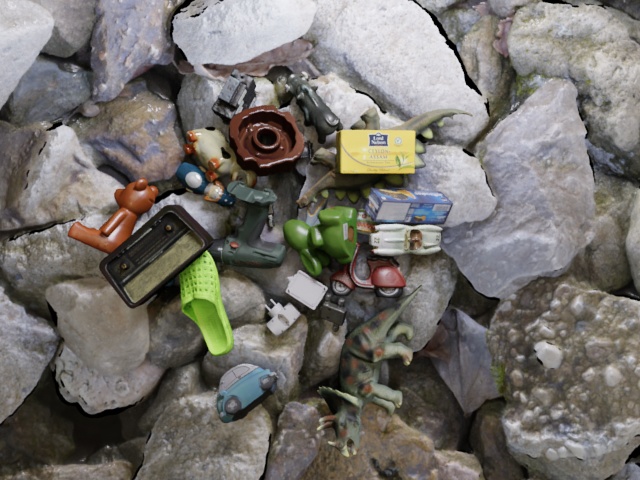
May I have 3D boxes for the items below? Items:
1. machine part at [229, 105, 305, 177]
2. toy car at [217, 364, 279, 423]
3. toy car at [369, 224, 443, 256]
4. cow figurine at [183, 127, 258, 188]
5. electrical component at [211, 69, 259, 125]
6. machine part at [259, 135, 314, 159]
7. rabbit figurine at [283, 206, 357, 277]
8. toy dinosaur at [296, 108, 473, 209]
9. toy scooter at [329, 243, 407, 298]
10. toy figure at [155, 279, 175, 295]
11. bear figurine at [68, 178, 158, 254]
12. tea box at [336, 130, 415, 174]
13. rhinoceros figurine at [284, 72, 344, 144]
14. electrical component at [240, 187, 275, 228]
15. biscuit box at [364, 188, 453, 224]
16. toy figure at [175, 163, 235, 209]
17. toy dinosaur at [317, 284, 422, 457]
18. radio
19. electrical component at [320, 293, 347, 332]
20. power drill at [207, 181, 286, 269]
[{"bbox_3d":[-0.126,-0.230,1.249,0.179,0.056,0.179,5,65,-11],"label":"machine part"},{"bbox_3d":[-0.181,0.342,1.249,0.162,0.109,0.103,-38,69,-11],"label":"toy car"},{"bbox_3d":[0.203,-0.002,1.259,0.202,0.056,0.073,-1,97,-30],"label":"toy car"},{"bbox_3d":[-0.222,-0.194,1.287,0.127,0.085,0.195,-33,71,-34],"label":"cow figurine"},{"bbox_3d":[-0.201,-0.335,1.278,0.058,0.134,0.115,26,86,4],"label":"electrical component"},{"bbox_3d":[-0.083,-0.227,1.318,0.139,0.039,0.084,7,81,2],"label":"machine part"},{"bbox_3d":[-0.003,-0.004,1.261,0.170,0.121,0.158,1,110,25],"label":"rabbit figurine"},{"bbox_3d":[0.144,-0.208,1.289,0.471,0.105,0.198,-37,96,1],"label":"toy dinosaur"},{"bbox_3d":[0.116,0.069,1.281,0.184,0.075,0.135,3,85,5],"label":"toy scooter"},{"bbox_3d":[-0.381,0.036,1.280,0.082,0.089,0.180,-7,95,-5],"label":"toy figure"},{"bbox_3d":[-0.478,-0.065,1.267,0.132,0.120,0.195,22,85,5],"label":"bear figurine"},{"bbox_3d":[0.123,-0.195,1.203,0.170,0.068,0.098,-2,97,-7],"label":"tea box"},{"bbox_3d":[-0.020,-0.318,1.286,0.073,0.112,0.190,-35,67,2],"label":"rhinoceros figurine"},{"bbox_3d":[-0.152,-0.078,1.303,0.078,0.045,0.102,-5,86,1],"label":"electrical component"},{"bbox_3d":[0.208,-0.078,1.251,0.203,0.063,0.059,0,124,-26],"label":"biscuit box"},{"bbox_3d":[-0.276,-0.128,1.304,0.154,0.058,0.064,33,125,1],"label":"toy figure"},{"bbox_3d":[0.108,0.283,1.249,0.192,0.131,0.404,13,80,0],"label":"toy dinosaur"},{"bbox_3d":[-0.364,0.031,1.197,0.229,0.073,0.131,-40,92,1],"label":"radio"},{"bbox_3d":[0.030,0.174,1.283,0.063,0.021,0.093,18,119,17],"label":"electrical component"},{"bbox_3d":[-0.188,-0.028,1.247,0.232,0.086,0.207,14,114,5],"label":"power drill"}]
